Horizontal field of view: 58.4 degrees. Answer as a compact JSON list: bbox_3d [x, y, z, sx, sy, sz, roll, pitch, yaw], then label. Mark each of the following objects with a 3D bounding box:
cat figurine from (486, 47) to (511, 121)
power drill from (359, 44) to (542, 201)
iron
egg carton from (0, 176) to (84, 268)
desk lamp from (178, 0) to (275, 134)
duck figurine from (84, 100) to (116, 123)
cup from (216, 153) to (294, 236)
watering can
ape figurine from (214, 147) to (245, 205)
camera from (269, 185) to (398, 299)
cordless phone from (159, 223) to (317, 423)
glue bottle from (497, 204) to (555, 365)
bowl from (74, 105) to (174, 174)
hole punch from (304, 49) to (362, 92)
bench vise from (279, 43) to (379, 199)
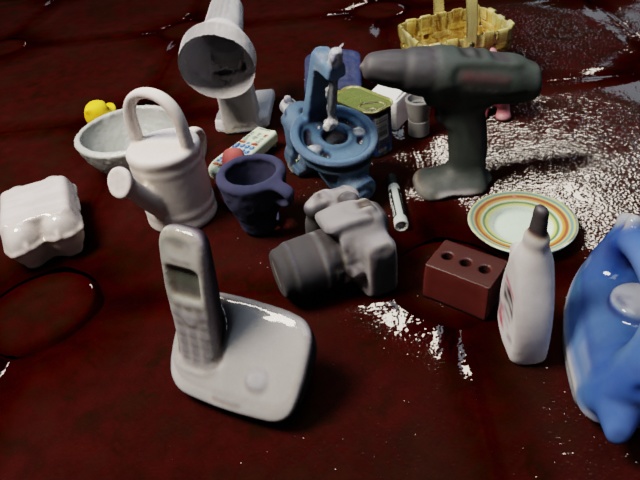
[{"bbox_3d":[0.292,-0.263,0.942,0.067,0.118,0.128,10,42,20],"label":"cat figurine"},{"bbox_3d":[0.171,-0.159,0.761,0.229,0.209,0.075,-9,39,-2],"label":"power drill"},{"bbox_3d":[0.294,0.055,0.532,0.118,0.142,0.258,0,39,9],"label":"iron"},{"bbox_3d":[-0.385,-0.029,0.797,0.107,0.069,0.150,-20,41,-16],"label":"egg carton"},{"bbox_3d":[-0.152,-0.289,0.965,0.118,0.214,0.203,-3,39,5],"label":"desk lamp"},{"bbox_3d":[-0.380,-0.196,0.988,0.077,0.086,0.105,8,41,18],"label":"duck figurine"},{"bbox_3d":[-0.074,-0.050,0.754,0.117,0.095,0.092,24,48,33],"label":"cup"},{"bbox_3d":[-0.208,-0.107,0.766,0.101,0.194,0.173,-3,39,6],"label":"watering can"},{"bbox_3d":[-0.114,-0.090,0.812,0.077,0.092,0.076,-1,39,8],"label":"ape figurine"},{"bbox_3d":[0.006,0.002,0.673,0.137,0.101,0.142,-19,40,-14],"label":"camera"},{"bbox_3d":[-0.081,0.074,0.531,0.147,0.185,0.094,10,42,20],"label":"cordless phone"},{"bbox_3d":[0.198,0.037,0.543,0.037,0.173,0.078,-6,39,2],"label":"glue bottle"},{"bbox_3d":[-0.301,-0.150,0.928,0.167,0.075,0.167,-4,39,4],"label":"bowl"},{"bbox_3d":[0.027,-0.284,1.030,0.108,0.091,0.101,-4,39,5],"label":"hole punch"},{"bbox_3d":[-0.009,-0.170,0.792,0.206,0.220,0.122,25,49,34],"label":"bench vise"}]
